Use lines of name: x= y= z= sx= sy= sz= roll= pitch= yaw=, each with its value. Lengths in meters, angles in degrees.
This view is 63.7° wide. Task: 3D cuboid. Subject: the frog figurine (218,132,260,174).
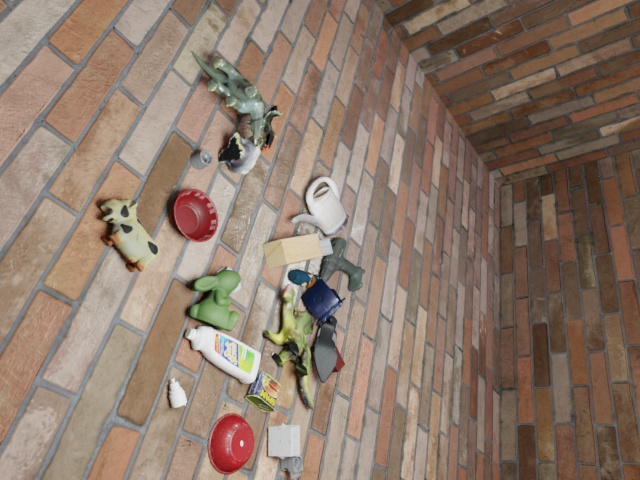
frog figurine: x=-0.244 y=-0.286 z=1.740 sx=0.159 sy=0.123 sz=0.136 roll=4 pitch=107 yaw=-61

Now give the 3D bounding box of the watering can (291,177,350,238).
watering can: x=0.006 y=-0.100 z=1.992 sx=0.221 sy=0.103 sz=0.355 roll=57 pitch=39 yaw=-22

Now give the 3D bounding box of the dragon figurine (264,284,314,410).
dragon figurine: x=-0.062 y=0.341 z=1.750 sx=0.247 sy=0.121 sz=0.405 roll=-51 pitch=127 yaw=-57
